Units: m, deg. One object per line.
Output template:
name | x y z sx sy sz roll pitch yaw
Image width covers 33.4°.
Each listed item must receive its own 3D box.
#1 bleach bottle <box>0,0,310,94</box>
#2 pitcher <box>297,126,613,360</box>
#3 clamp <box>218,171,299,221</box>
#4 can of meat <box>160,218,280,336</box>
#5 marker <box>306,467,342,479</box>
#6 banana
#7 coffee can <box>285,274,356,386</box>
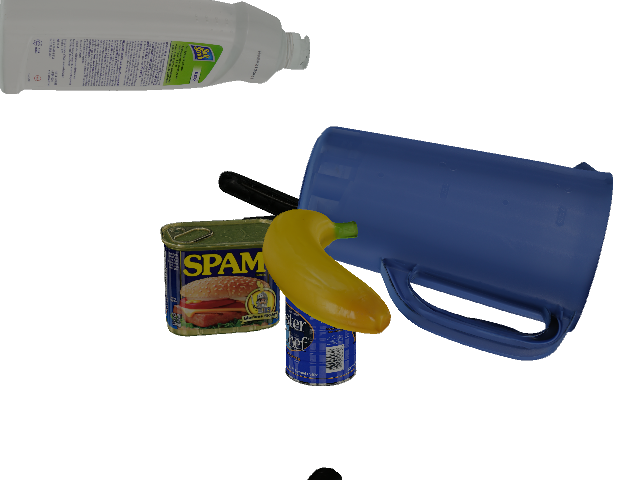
bleach bottle | -0.135 -0.161 0.885 0.250 0.068 0.103 2 -27 -15
pitcher | 0.105 -0.008 0.869 0.243 0.145 0.149 13 16 8
clamp | -0.009 -0.017 1.159 0.210 0.036 0.164 15 20 -10
can of meat | -0.083 0.031 0.904 0.102 0.084 0.057 -3 21 -12
marker | -0.024 0.134 0.475 0.020 0.020 0.120 0 17 33
banana | -0.002 0.012 0.673 0.069 0.037 0.198 -4 18 -3
coffee can | 0.001 0.120 1.507 0.103 0.140 0.103 0 19 0
